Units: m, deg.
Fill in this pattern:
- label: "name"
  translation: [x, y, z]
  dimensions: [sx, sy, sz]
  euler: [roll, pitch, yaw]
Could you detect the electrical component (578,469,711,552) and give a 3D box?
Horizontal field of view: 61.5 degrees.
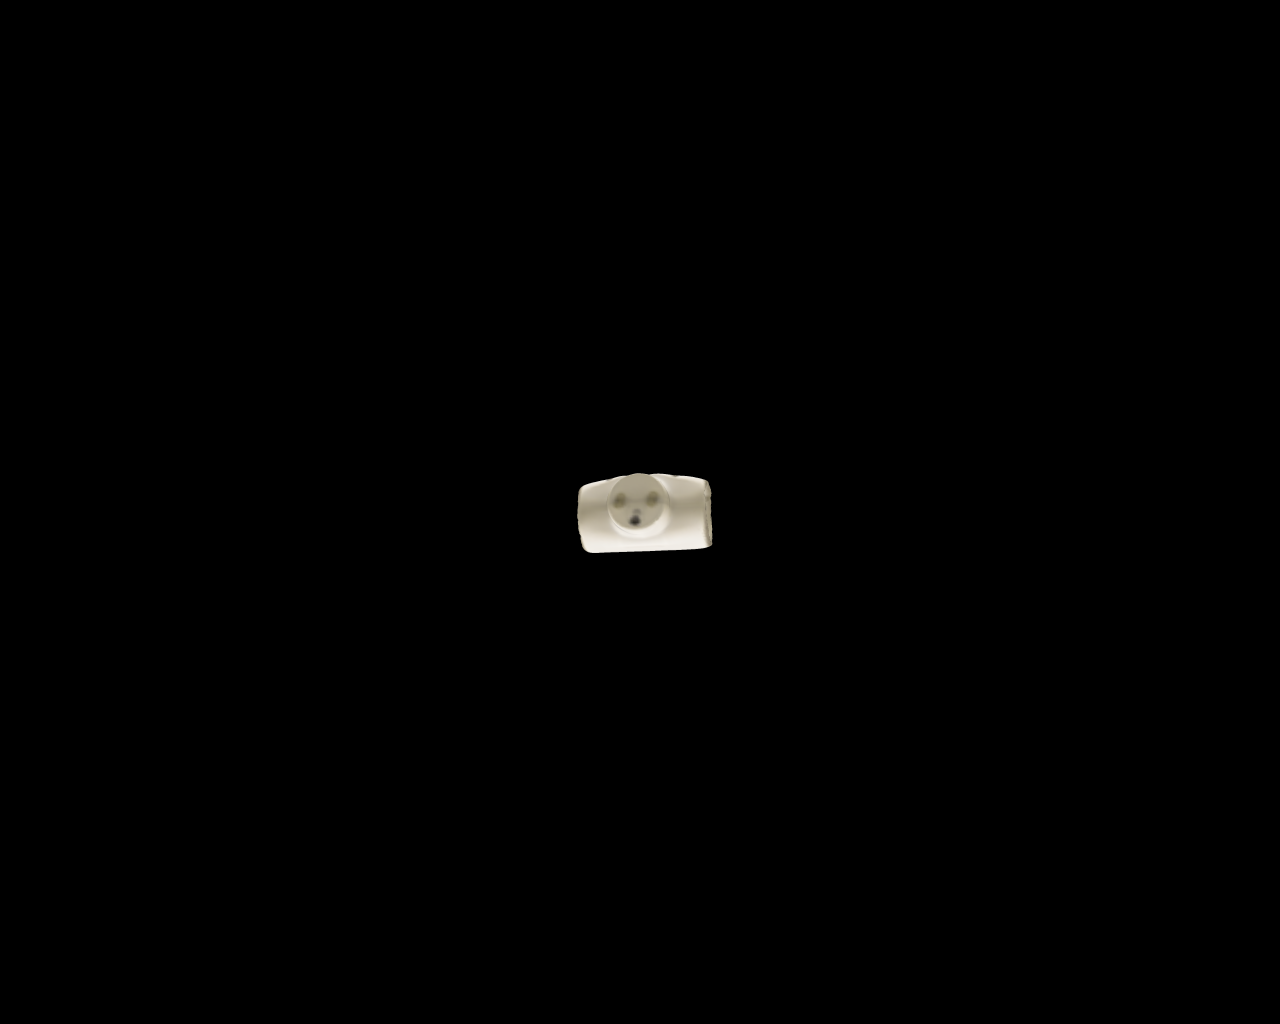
- label: "electrical component"
  translation: [0.001, -0.003, 0.650]
  dimensions: [0.077, 0.043, 0.079]
  euler: [-3, -15, 9]
